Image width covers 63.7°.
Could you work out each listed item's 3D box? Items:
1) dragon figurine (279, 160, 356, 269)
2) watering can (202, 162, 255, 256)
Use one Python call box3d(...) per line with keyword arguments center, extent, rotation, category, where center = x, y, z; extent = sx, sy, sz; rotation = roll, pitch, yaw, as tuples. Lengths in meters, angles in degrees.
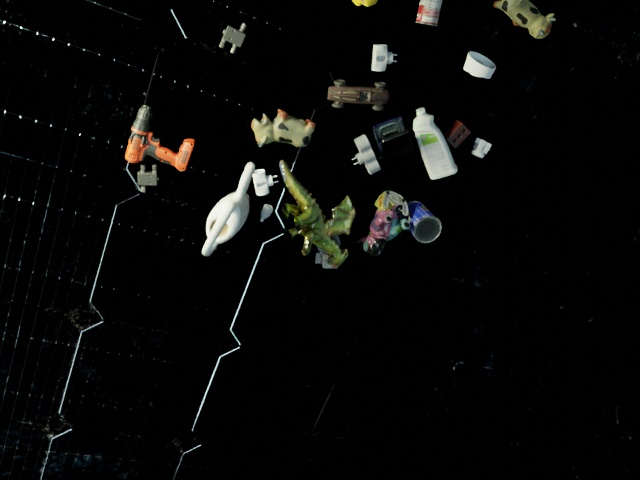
box3d(center=(0.005, -0.089, 1.766), extent=(0.244, 0.122, 0.407), rotation=(-14, 101, -23), category="dragon figurine")
box3d(center=(-0.272, -0.104, 1.622), extent=(0.104, 0.227, 0.344), rotation=(30, 105, -5), category="watering can")
